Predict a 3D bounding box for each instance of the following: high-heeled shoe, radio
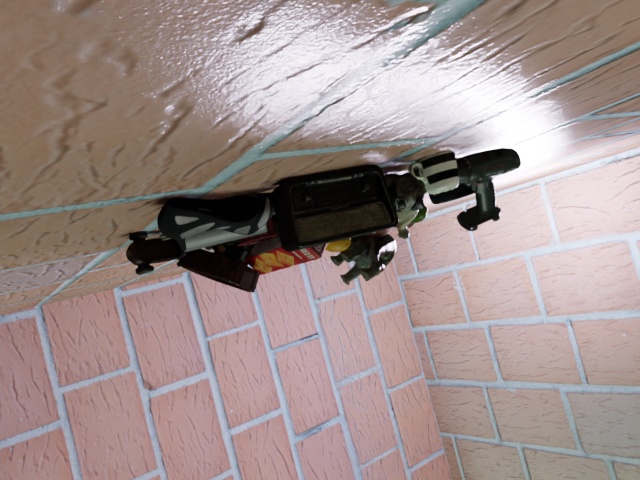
[{"bbox_3d":[-0.170,-0.064,0.951,0.249,0.086,0.145,-32,154,-26],"label":"high-heeled shoe"},{"bbox_3d":[0.028,-0.063,1.029,0.229,0.131,0.073,-13,176,-28],"label":"radio"}]

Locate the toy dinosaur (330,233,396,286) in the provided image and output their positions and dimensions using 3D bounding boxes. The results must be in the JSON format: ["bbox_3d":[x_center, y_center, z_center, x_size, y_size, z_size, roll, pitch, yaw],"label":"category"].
[{"bbox_3d":[0.147,0.029,1.525,0.192,0.131,0.405,-40,-168,-17],"label":"toy dinosaur"}]

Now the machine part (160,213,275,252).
[{"bbox_3d":[-0.194,-0.032,1.067,0.243,0.079,0.079,-15,177,-13],"label":"machine part"}]

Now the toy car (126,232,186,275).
[{"bbox_3d":[-0.359,0.024,1.219,0.053,0.089,0.202,-16,178,23],"label":"toy car"}]

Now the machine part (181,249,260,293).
[{"bbox_3d":[-0.227,0.067,1.235,0.179,0.056,0.179,18,168,4],"label":"machine part"}]

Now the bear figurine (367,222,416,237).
[{"bbox_3d":[0.182,-0.078,1.466,0.196,0.131,0.120,-6,-175,-43],"label":"bear figurine"}]

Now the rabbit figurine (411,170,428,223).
[{"bbox_3d":[0.204,-0.121,1.332,0.159,0.121,0.170,-7,156,-24],"label":"rabbit figurine"}]

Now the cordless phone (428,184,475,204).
[{"bbox_3d":[0.384,-0.161,1.474,0.147,0.088,0.184,-17,180,33],"label":"cordless phone"}]

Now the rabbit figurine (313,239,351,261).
[{"bbox_3d":[-0.003,-0.004,1.394,0.173,0.121,0.162,11,175,-38],"label":"rabbit figurine"}]

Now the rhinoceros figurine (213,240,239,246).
[{"bbox_3d":[-0.233,-0.016,1.208,0.112,0.073,0.190,-17,176,27],"label":"rhinoceros figurine"}]

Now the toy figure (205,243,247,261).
[{"bbox_3d":[-0.252,0.009,1.324,0.058,0.155,0.064,-54,161,-26],"label":"toy figure"}]

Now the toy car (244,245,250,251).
[{"bbox_3d":[-0.217,-0.005,1.384,0.202,0.056,0.073,6,-165,31],"label":"toy car"}]

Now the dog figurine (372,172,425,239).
[{"bbox_3d":[0.175,-0.110,1.154,0.121,0.172,0.190,0,153,-11],"label":"dog figurine"}]

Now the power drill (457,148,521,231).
[{"bbox_3d":[0.375,-0.124,1.317,0.232,0.207,0.086,-22,-142,-8],"label":"power drill"}]
